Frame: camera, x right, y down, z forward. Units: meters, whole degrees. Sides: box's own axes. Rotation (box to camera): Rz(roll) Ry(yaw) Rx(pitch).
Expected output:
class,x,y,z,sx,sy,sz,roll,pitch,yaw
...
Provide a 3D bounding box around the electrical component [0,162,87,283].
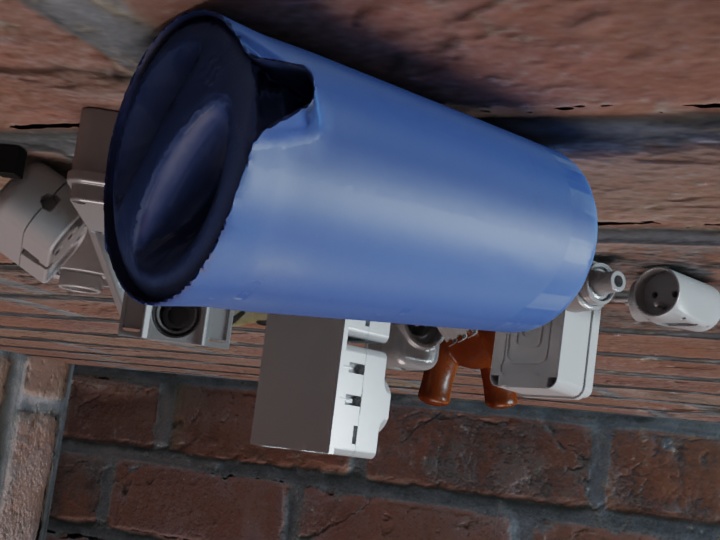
class,x,y,z,sx,sy,sz,roll,pitch,yaw
electrical component,-0.246,-0.038,0.820,0.059,0.053,0.095,37,152,-4

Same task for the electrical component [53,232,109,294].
class,x,y,z,sx,sy,sz,roll,pitch,yaw
electrical component,-0.266,-0.010,1.038,0.108,0.060,0.108,7,170,1

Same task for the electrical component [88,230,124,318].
class,x,y,z,sx,sy,sz,roll,pitch,yaw
electrical component,-0.188,-0.009,0.890,0.048,0.099,0.100,-20,176,-15

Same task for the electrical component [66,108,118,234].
class,x,y,z,sx,sy,sz,roll,pitch,yaw
electrical component,-0.142,-0.057,0.697,0.078,0.057,0.113,8,170,-6

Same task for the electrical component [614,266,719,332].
class,x,y,z,sx,sy,sz,roll,pitch,yaw
electrical component,0.260,0.026,0.932,0.079,0.043,0.077,-3,166,45

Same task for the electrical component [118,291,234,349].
class,x,y,z,sx,sy,sz,roll,pitch,yaw
electrical component,-0.127,-0.007,0.787,0.079,0.121,0.063,8,173,-5

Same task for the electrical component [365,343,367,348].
class,x,y,z,sx,sy,sz,roll,pitch,yaw
electrical component,0.015,0.052,1.163,0.052,0.073,0.138,11,170,-20

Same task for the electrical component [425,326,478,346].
class,x,y,z,sx,sy,sz,roll,pitch,yaw
electrical component,0.089,0.025,0.952,0.079,0.063,0.121,-32,176,-11

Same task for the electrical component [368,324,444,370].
class,x,y,z,sx,sy,sz,roll,pitch,yaw
electrical component,0.049,0.050,1.065,0.054,0.095,0.059,13,168,-32

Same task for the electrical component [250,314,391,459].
class,x,y,z,sx,sy,sz,roll,pitch,yaw
electrical component,-0.027,0.063,0.926,0.060,0.186,0.105,16,167,-41

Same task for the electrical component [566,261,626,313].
class,x,y,z,sx,sy,sz,roll,pitch,yaw
electrical component,0.194,0.013,0.902,0.043,0.043,0.062,13,167,-31

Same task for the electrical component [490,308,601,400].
class,x,y,z,sx,sy,sz,roll,pitch,yaw
electrical component,0.170,0.058,0.973,0.057,0.113,0.078,20,164,-42
